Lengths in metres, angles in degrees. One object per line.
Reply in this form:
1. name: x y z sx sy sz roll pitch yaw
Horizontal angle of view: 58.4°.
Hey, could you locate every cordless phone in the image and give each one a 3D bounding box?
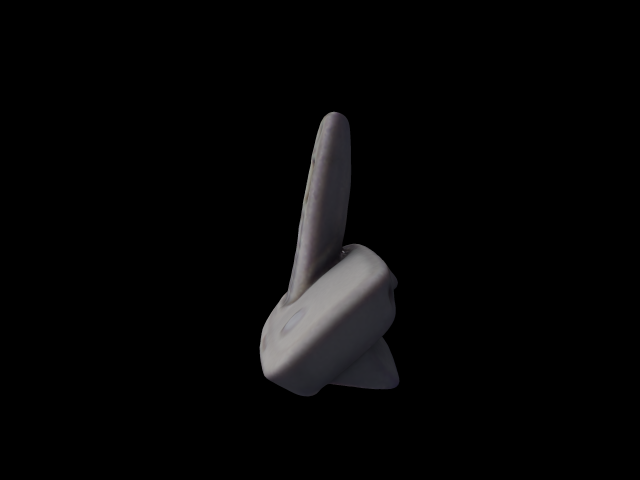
1. cordless phone: 0.004 0.001 0.400 0.094 0.185 0.147 -1 7 -9
